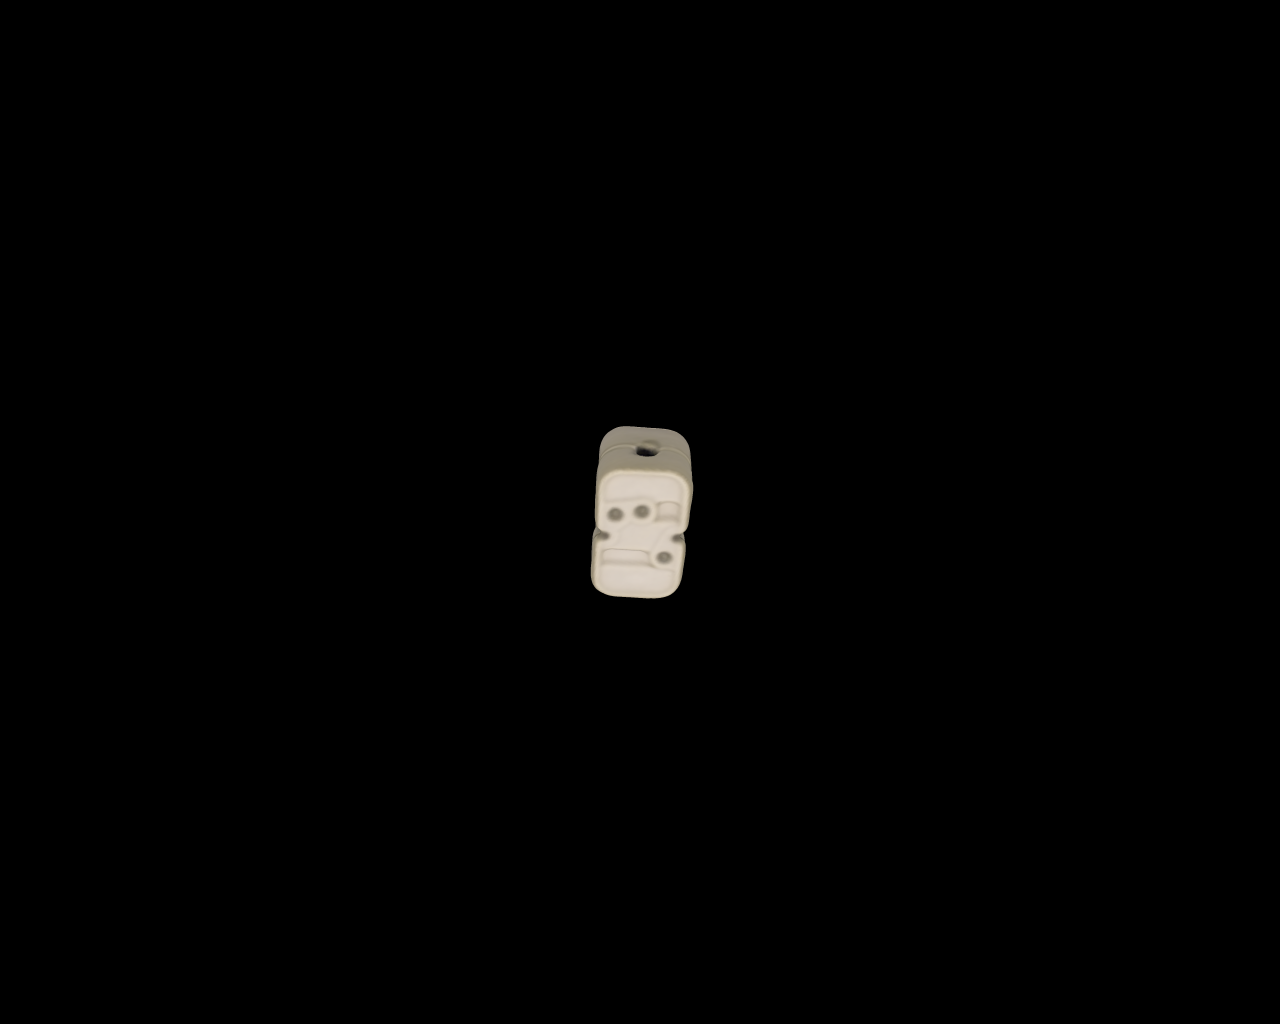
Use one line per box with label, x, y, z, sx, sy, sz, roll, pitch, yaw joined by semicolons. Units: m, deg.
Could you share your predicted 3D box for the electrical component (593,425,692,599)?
electrical component;0.001;-0.003;0.650;0.054;0.095;0.059;3;36;-2
